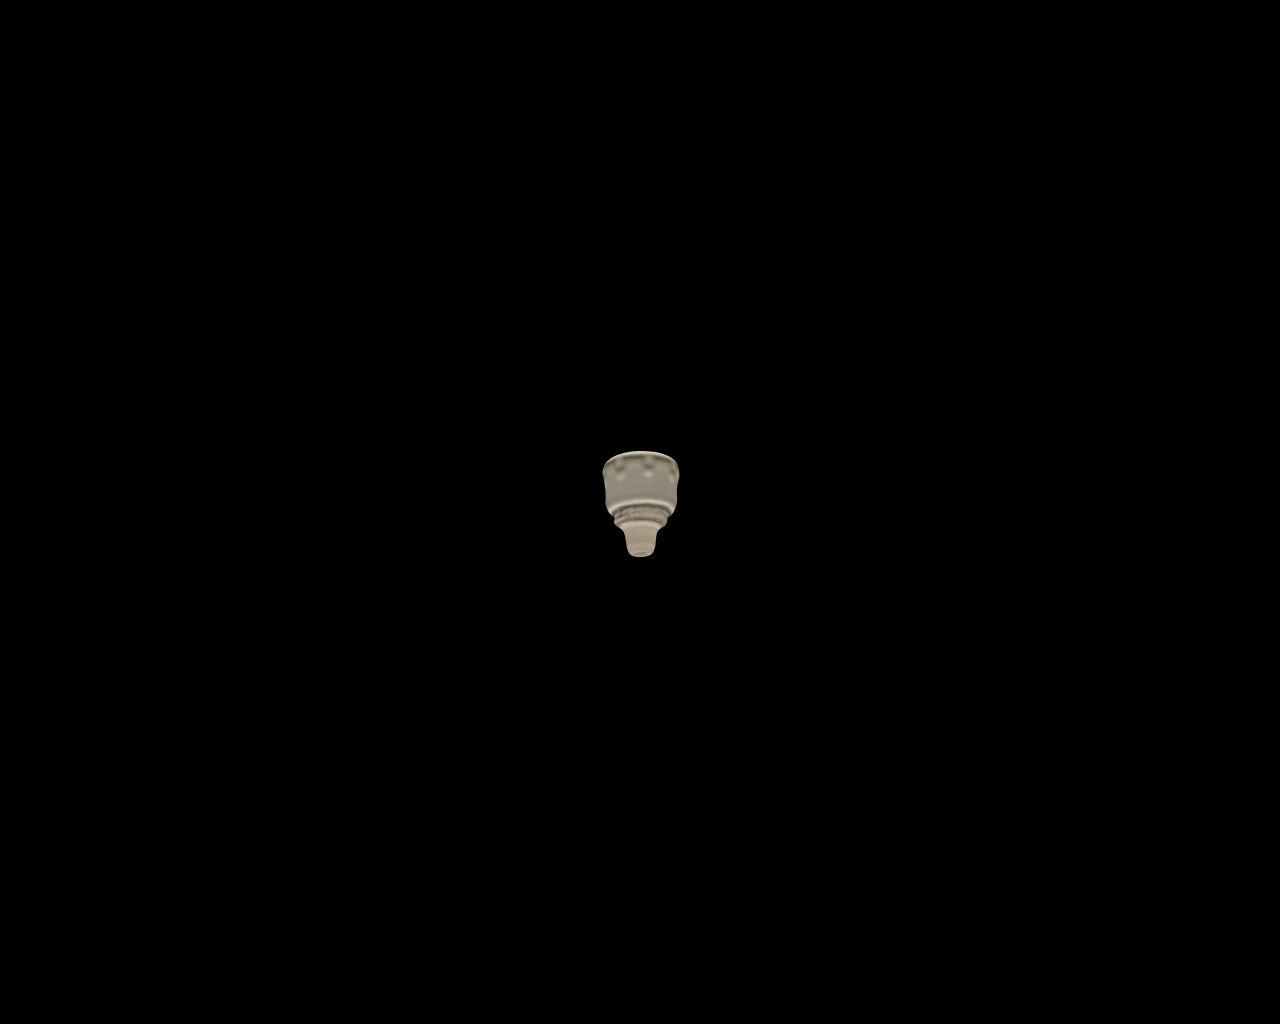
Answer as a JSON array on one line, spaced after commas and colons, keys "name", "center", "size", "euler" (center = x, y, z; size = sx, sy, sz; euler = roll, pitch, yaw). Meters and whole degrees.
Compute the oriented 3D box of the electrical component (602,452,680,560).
[{"name": "electrical component", "center": [0.001, -0.003, 0.650], "size": [0.048, 0.062, 0.048], "euler": [0, -19, 0]}]
